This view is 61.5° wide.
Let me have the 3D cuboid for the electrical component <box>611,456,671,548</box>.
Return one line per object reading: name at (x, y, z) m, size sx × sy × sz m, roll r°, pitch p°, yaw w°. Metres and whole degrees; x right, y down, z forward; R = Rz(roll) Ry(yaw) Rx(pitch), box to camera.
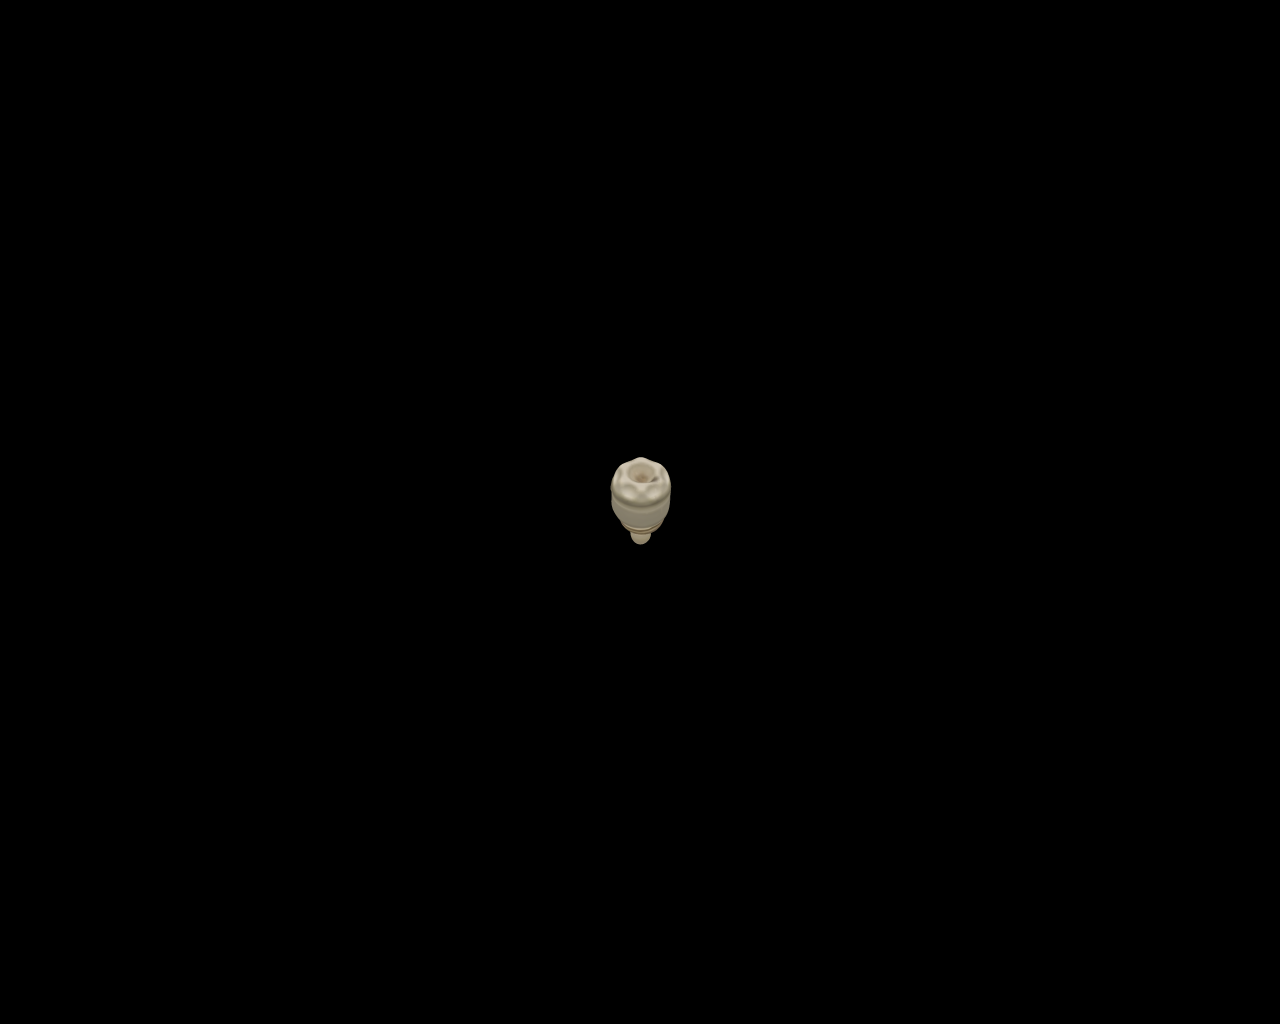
electrical component at (0.001, -0.003, 0.650) m, size 0.035 × 0.035 × 0.061 m, roll 0°, pitch -44°, yaw 0°
